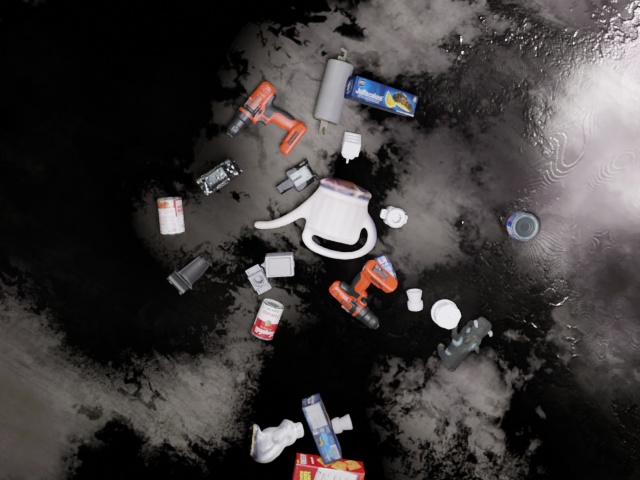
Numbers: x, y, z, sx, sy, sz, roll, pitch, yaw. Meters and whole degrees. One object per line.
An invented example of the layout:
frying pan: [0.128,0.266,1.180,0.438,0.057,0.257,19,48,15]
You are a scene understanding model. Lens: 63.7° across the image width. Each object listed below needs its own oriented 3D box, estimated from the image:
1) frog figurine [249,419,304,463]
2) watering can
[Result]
frog figurine: [-0.129,0.604,1.546,0.159,0.126,0.134,7,131,-12]
watering can: [0.004,-0.074,1.467,0.347,0.104,0.223,17,96,-5]
